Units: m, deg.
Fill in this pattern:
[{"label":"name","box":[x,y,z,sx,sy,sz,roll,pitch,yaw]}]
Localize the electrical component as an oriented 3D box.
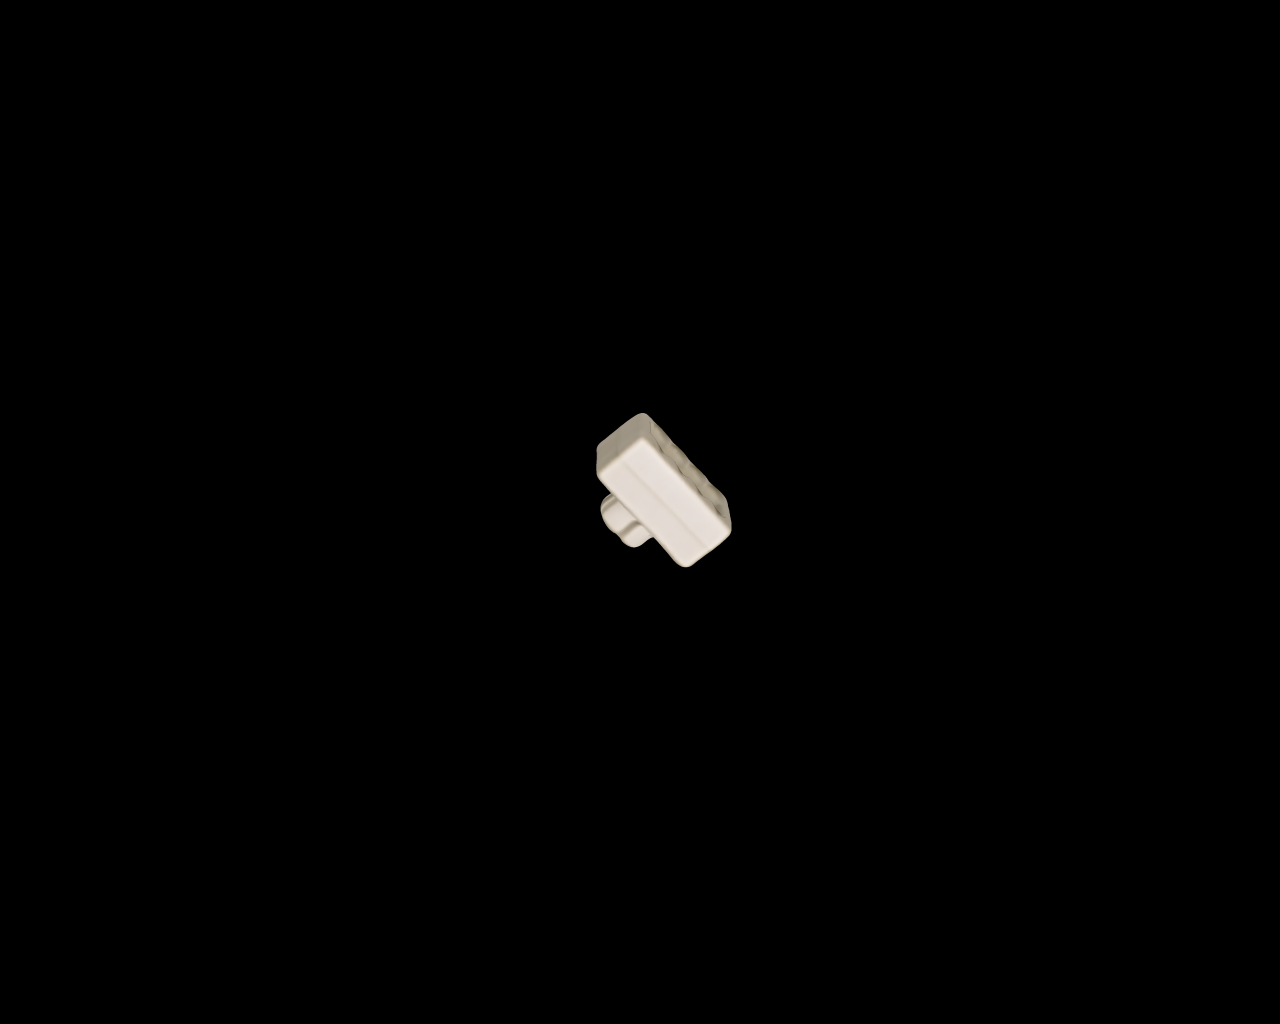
[{"label":"electrical component","box":[0.001,-0.003,0.650,0.075,0.083,0.047,-38,20,16]}]
